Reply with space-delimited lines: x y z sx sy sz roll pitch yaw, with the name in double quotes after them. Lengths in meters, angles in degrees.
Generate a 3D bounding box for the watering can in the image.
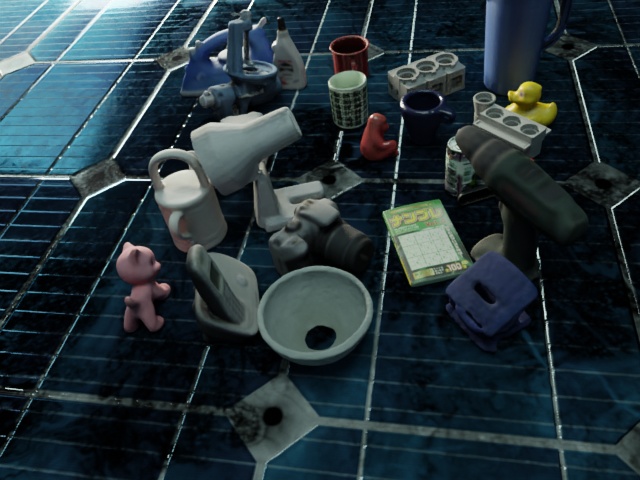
-0.233 -0.082 0.992 0.101 0.194 0.172 -17 46 -7 "watering can"

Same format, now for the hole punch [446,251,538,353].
0.243 0.087 0.822 0.101 0.091 0.108 -26 48 -16 "hole punch"

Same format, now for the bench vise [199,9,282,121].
-0.171 -0.366 1.240 0.121 0.220 0.208 13 50 21 "bench vise"

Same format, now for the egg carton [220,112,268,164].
-0.155 -0.203 1.185 0.107 0.069 0.150 -10 45 -1 "egg carton"

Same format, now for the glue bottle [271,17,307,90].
-0.079 -0.430 1.320 0.078 0.173 0.037 2 47 12 "glue bottle"

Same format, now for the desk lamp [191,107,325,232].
-0.099 -0.124 0.996 0.203 0.214 0.117 -14 45 -4 "desk lamp"

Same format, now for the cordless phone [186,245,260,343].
-0.151 0.054 0.851 0.094 0.185 0.147 -11 45 -1 "cordless phone"

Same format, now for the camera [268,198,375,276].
0.009 0.003 0.934 0.136 0.101 0.143 29 57 32 "camera"

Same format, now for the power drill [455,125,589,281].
0.283 -0.041 0.857 0.076 0.209 0.228 -31 49 -20 "power drill"

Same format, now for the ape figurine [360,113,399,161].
0.115 -0.207 1.128 0.076 0.092 0.077 -13 45 -3 "ape figurine"

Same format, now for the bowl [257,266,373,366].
-0.005 0.122 0.839 0.167 0.075 0.167 -5 46 5 "bowl"

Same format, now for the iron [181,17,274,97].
-0.226 -0.440 1.376 0.258 0.142 0.118 -18 46 -8 "iron"

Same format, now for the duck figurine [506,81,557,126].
0.423 -0.275 1.148 0.104 0.086 0.077 6 47 15 "duck figurine"

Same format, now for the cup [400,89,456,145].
0.216 -0.234 1.136 0.117 0.095 0.092 27 56 31 "cup"

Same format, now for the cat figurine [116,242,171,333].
-0.289 0.066 0.910 0.067 0.118 0.127 -7 45 3 "cat figurine"
